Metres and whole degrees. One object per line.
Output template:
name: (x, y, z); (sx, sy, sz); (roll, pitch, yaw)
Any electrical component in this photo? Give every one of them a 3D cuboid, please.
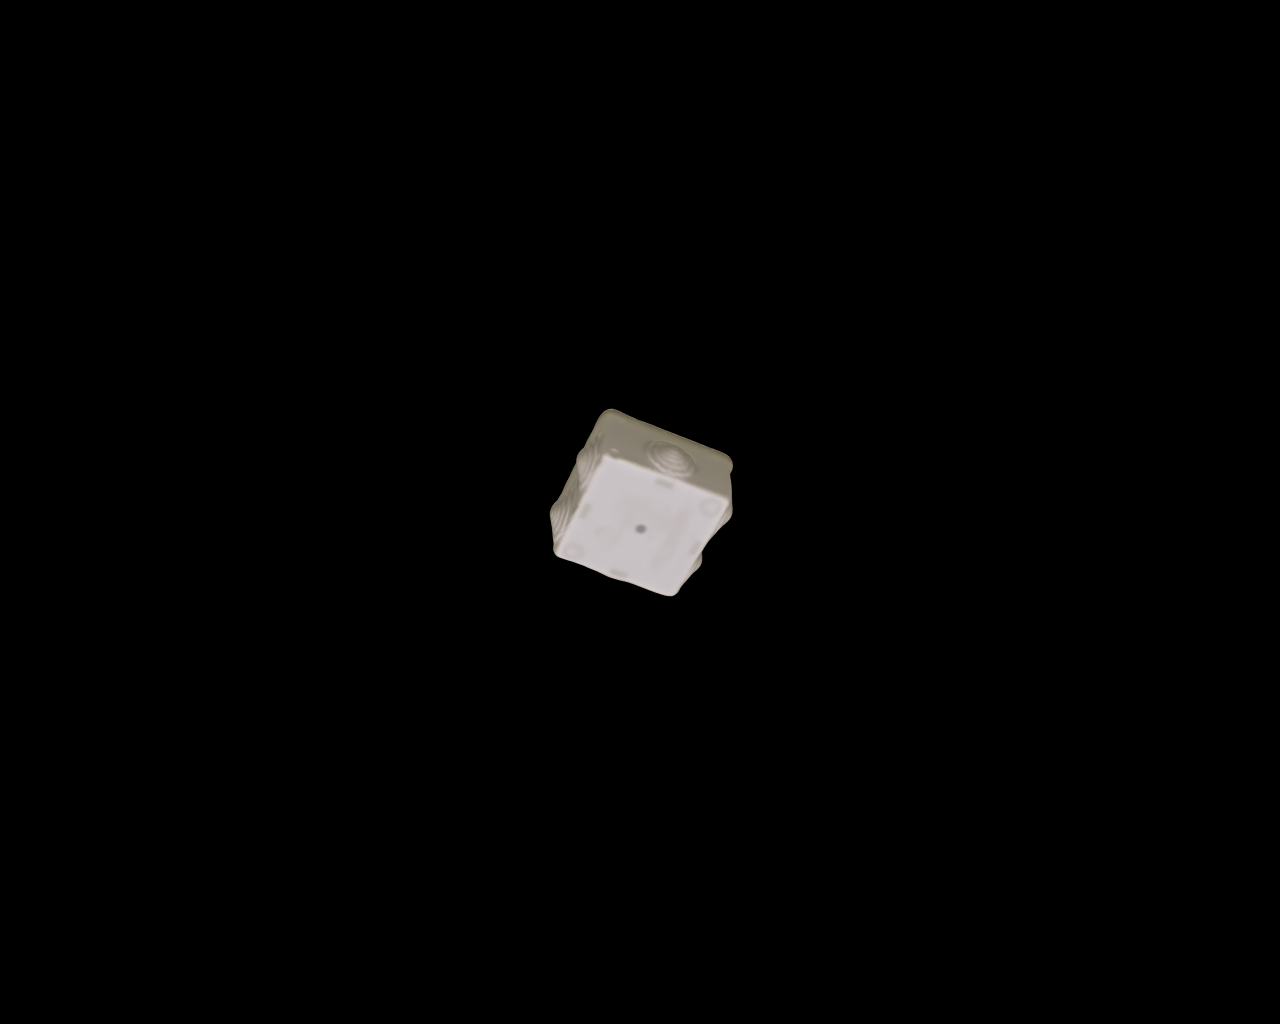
electrical component: (0.001, -0.003, 0.650); (0.100, 0.099, 0.048); (21, 32, -14)
